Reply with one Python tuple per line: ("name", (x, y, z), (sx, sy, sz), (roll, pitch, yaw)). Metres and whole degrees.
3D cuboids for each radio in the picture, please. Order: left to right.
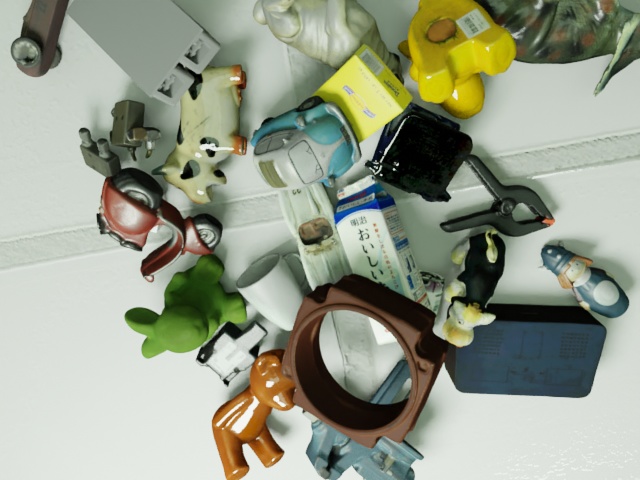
("radio", (0.319, 0.175, 0.855), (0.230, 0.073, 0.131), (2, 105, 1))

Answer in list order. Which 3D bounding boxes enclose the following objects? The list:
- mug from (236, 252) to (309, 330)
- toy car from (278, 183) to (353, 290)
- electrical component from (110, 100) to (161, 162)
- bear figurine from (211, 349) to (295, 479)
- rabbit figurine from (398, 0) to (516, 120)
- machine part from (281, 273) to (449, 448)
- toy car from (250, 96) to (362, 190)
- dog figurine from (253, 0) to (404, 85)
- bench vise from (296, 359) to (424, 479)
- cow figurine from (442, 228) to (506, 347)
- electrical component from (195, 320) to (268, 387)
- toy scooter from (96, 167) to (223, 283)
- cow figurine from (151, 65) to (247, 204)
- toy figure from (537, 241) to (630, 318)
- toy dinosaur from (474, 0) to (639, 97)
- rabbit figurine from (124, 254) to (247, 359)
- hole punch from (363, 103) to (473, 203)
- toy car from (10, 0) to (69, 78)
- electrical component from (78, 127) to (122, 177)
("mug", (-0.059, 0.078, 0.831), (0.109, 0.081, 0.107), (-43, 114, -28))
("toy car", (-0.002, -0.002, 0.807), (0.073, 0.056, 0.201), (-21, 96, 5))
("electrical component", (-0.264, -0.154, 0.757), (0.045, 0.102, 0.078), (6, 86, -40))
("bear figurine", (-0.082, 0.261, 0.837), (0.196, 0.120, 0.132), (-47, 61, 24))
("rabbit figurine", (0.170, -0.230, 0.719), (0.122, 0.173, 0.162), (-37, 57, 8))
("machine part", (0.057, 0.165, 0.740), (0.201, 0.087, 0.201), (26, 110, 20))
("toy car", (-0.036, -0.116, 0.715), (0.162, 0.103, 0.109), (-4, 125, 37))
("dog figurine", (0.015, -0.260, 0.736), (0.173, 0.121, 0.190), (0, 127, 33))
("bench vise", (0.092, 0.283, 0.862), (0.223, 0.129, 0.240), (38, 80, 0))
("cow figurine", (0.227, 0.069, 0.778), (0.068, 0.098, 0.167), (19, 64, -2))
("electrical component", (-0.134, 0.169, 0.861), (0.075, 0.048, 0.119), (41, 100, -10))
("toy scooter", (-0.242, -0.010, 0.761), (0.183, 0.075, 0.135), (35, 105, -31))
("cow figurine", (-0.168, -0.148, 0.762), (0.127, 0.085, 0.194), (3, 101, 1))
("toy figure", (0.410, 0.060, 0.835), (0.154, 0.058, 0.064), (37, 62, -8))
("toy dinosaur", (0.306, -0.299, 0.716), (0.405, 0.131, 0.192), (7, 104, 4))
("rabbit figurine", (-0.201, 0.106, 0.782), (0.159, 0.170, 0.121), (-20, 103, 4))
("hole punch", (0.141, -0.131, 0.773), (0.142, 0.092, 0.115), (20, 122, -15))
("toy car", (-0.362, -0.316, 0.714), (0.053, 0.089, 0.202), (21, 105, -10))
("electrical component", (-0.320, -0.117, 0.783), (0.063, 0.021, 0.094), (30, 146, 15))
